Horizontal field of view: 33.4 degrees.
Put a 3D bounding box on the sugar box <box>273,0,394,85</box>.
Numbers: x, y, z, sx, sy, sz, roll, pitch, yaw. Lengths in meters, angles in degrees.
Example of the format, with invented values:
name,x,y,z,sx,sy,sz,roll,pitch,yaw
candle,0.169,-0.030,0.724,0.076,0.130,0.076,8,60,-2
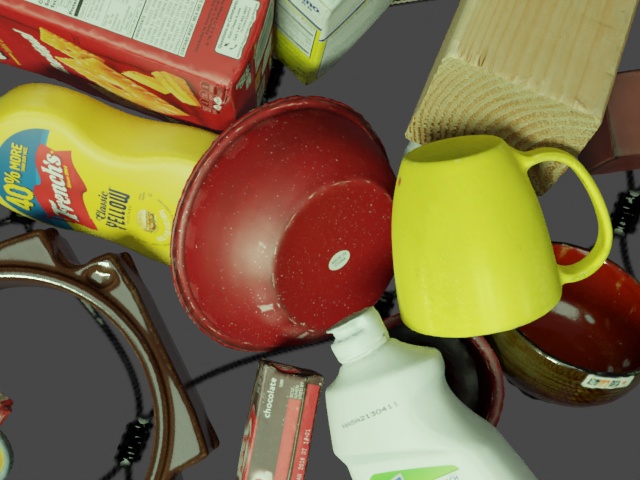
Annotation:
name,x,y,z,sx,sy,sz,roll,pitch,yaw
sugar box,0.015,-0.153,0.617,0.048,0.176,0.093,42,84,2

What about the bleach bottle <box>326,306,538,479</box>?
name,x,y,z,sx,sy,sz,roll,pitch,yaw
bleach bottle,0.083,0.148,0.566,0.103,0.068,0.251,-28,91,20

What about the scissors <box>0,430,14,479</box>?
name,x,y,z,sx,sy,sz,roll,pitch,yaw
scissors,-0.260,0.106,0.553,0.202,0.016,0.096,14,87,1

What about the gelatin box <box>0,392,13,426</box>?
name,x,y,z,sx,sy,sz,roll,pitch,yaw
gelatin box,-0.223,0.095,0.577,0.089,0.030,0.073,34,86,2

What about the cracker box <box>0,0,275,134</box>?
name,x,y,z,sx,sy,sz,roll,pitch,yaw
cracker box,-0.136,-0.129,0.616,0.213,0.164,0.072,19,83,-1

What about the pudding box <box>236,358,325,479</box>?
name,x,y,z,sx,sy,sz,roll,pitch,yaw
pudding box,-0.026,0.118,0.626,0.039,0.113,0.090,12,85,-2

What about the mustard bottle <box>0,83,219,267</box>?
name,x,y,z,sx,sy,sz,roll,pitch,yaw
mustard bottle,-0.147,-0.045,0.646,0.191,0.096,0.058,18,48,0

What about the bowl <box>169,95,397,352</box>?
name,x,y,z,sx,sy,sz,roll,pitch,yaw
bowl,-0.004,0.001,0.620,0.161,0.055,0.162,-16,118,-32

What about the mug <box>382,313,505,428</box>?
name,x,y,z,sx,sy,sz,roll,pitch,yaw
mug,0.059,0.101,0.646,0.093,0.081,0.117,-7,86,-3

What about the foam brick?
name,x,y,z,sx,sy,sz,roll,pitch,yaw
foam brick,0.194,-0.073,0.668,0.051,0.078,0.053,-7,86,-1

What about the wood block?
name,x,y,z,sx,sy,sz,roll,pitch,yaw
wood block,0.133,-0.143,0.630,0.091,0.090,0.206,24,63,0
